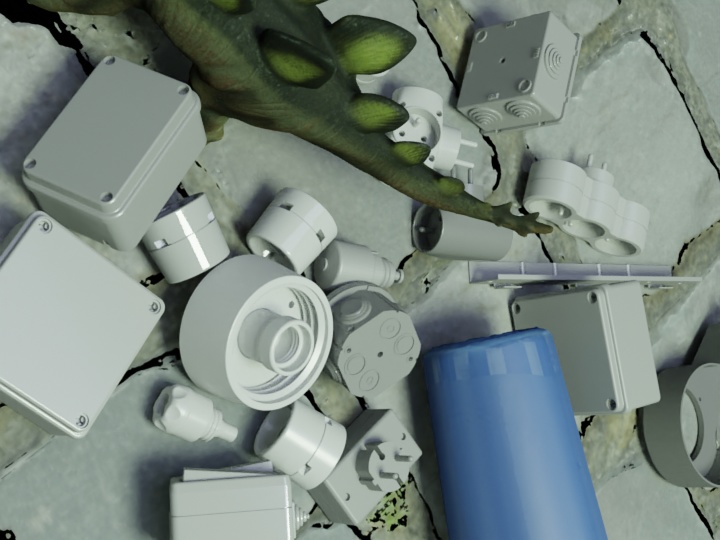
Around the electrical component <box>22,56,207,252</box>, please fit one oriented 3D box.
[{"bbox_3d":[-0.164,-0.080,0.725,0.078,0.057,0.113,23,64,14],"label":"electrical component"}]

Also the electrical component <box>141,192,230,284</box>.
[{"bbox_3d":[-0.125,-0.022,0.766,0.055,0.055,0.047,-35,106,-33],"label":"electrical component"}]

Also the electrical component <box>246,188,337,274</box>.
[{"bbox_3d":[-0.053,-0.027,0.815,0.055,0.055,0.047,47,64,-19],"label":"electrical component"}]

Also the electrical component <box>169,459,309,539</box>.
[{"bbox_3d":[-0.083,0.164,0.743,0.096,0.062,0.061,-2,84,-11],"label":"electrical component"}]

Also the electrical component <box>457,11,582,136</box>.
[{"bbox_3d":[0.137,-0.171,0.939,0.048,0.100,0.099,30,67,-40],"label":"electrical component"}]

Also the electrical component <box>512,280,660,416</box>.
[{"bbox_3d":[0.194,0.069,0.934,0.056,0.109,0.108,-8,87,-37],"label":"electrical component"}]

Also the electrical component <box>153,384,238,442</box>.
[{"bbox_3d":[-0.115,0.106,0.765,0.061,0.035,0.035,30,67,-30],"label":"electrical component"}]

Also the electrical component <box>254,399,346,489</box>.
[{"bbox_3d":[-0.046,0.127,0.797,0.047,0.055,0.055,36,65,-20],"label":"electrical component"}]

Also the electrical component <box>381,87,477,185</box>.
[{"bbox_3d":[0.060,-0.105,0.900,0.079,0.044,0.077,13,75,-9],"label":"electrical component"}]

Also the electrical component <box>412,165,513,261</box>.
[{"bbox_3d":[0.088,-0.050,0.919,0.077,0.043,0.079,6,79,-33],"label":"electrical component"}]

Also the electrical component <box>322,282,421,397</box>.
[{"bbox_3d":[0.003,0.054,0.826,0.080,0.051,0.080,-15,121,-27],"label":"electrical component"}]

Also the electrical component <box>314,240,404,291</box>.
[{"bbox_3d":[0.000,0.000,0.854,0.078,0.040,0.040,9,78,-33],"label":"electrical component"}]

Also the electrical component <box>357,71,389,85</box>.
[{"bbox_3d":[0.012,-0.174,0.876,0.035,0.061,0.035,6,80,-33],"label":"electrical component"}]

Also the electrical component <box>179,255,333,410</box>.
[{"bbox_3d":[-0.067,0.048,0.767,0.108,0.060,0.108,-17,115,-41],"label":"electrical component"}]

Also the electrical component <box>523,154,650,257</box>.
[{"bbox_3d":[0.216,-0.072,1.003,0.138,0.052,0.073,25,70,-29],"label":"electrical component"}]

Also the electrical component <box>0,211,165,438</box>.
[{"bbox_3d":[-0.203,0.037,0.702,0.109,0.056,0.108,40,63,-23],"label":"electrical component"}]

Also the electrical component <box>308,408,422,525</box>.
[{"bbox_3d":[0.012,0.149,0.818,0.083,0.076,0.047,-43,106,-31],"label":"electrical component"}]
